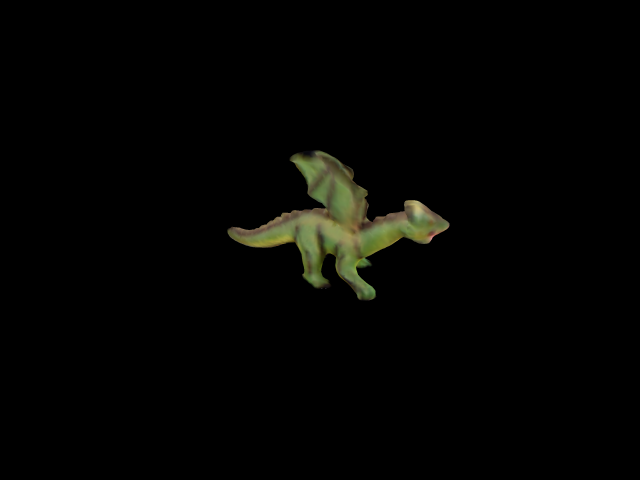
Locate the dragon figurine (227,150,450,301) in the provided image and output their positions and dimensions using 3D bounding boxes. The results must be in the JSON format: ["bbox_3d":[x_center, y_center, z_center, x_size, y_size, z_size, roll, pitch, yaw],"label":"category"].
[{"bbox_3d":[0.003,-0.043,0.850,0.411,0.237,0.125,15,37,20],"label":"dragon figurine"}]
